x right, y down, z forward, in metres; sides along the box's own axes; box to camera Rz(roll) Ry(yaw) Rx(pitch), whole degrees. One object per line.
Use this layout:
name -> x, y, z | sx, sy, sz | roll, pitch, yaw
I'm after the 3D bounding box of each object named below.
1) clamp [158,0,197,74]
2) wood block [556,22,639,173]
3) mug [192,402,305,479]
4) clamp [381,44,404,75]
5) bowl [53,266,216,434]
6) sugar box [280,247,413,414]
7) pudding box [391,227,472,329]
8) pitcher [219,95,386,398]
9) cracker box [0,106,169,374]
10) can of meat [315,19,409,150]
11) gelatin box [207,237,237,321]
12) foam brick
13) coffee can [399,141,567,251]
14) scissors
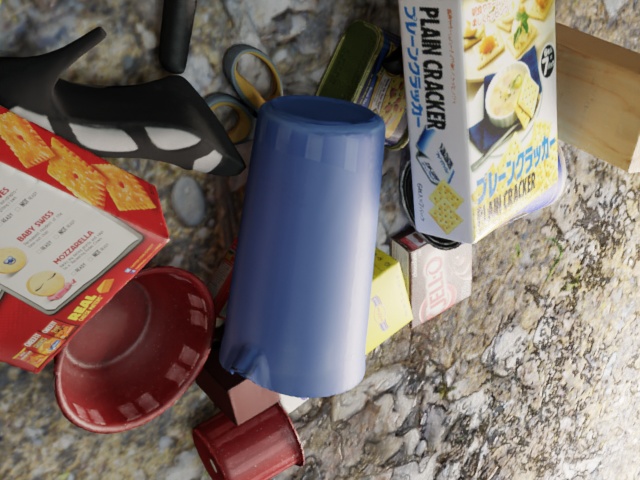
clamp -> -0.100, -0.204, 0.805 | 0.120, 0.039, 0.171 | -51, 147, -9
wood block -> 0.259, -0.147, 1.048 | 0.090, 0.206, 0.090 | -8, 120, -39
mug -> -0.076, 0.208, 1.070 | 0.081, 0.093, 0.117 | -27, 166, -20
clamp -> 0.117, -0.206, 0.970 | 0.209, 0.036, 0.164 | 17, 74, -48
bowl -> -0.169, 0.084, 0.919 | 0.161, 0.055, 0.162 | -25, 131, -33
sugar box -> 0.012, 0.093, 1.097 | 0.176, 0.048, 0.093 | -38, 135, -20
pudding box -> 0.122, 0.030, 1.161 | 0.089, 0.039, 0.113 | -28, 131, -27
pitcher -> -0.006, 0.001, 0.932 | 0.145, 0.149, 0.243 | 4, 110, -11
cracker box -> -0.240, -0.009, 0.738 | 0.164, 0.072, 0.213 | -43, 133, 21
can of meat -> 0.052, -0.142, 0.978 | 0.083, 0.058, 0.102 | 15, 104, -43
gelatin box -> -0.063, 0.047, 1.014 | 0.089, 0.030, 0.073 | 29, 93, -47
foam brick -> -0.082, 0.127, 1.011 | 0.052, 0.078, 0.051 | -30, 134, -24
coffee can -> 0.168, -0.060, 1.098 | 0.140, 0.103, 0.103 | -23, 129, -30
scissors -> -0.044, -0.088, 0.956 | 0.096, 0.016, 0.201 | -43, 136, -11
